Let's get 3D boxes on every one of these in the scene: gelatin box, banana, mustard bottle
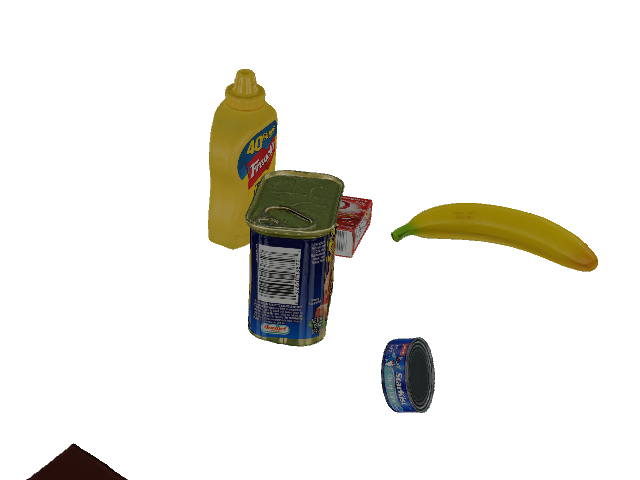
[{"bbox_3d":[-0.005,-0.018,0.952,0.089,0.030,0.073,9,26,13],"label":"gelatin box"},{"bbox_3d":[0.173,-0.005,1.040,0.198,0.037,0.069,7,47,19],"label":"banana"},{"bbox_3d":[-0.081,-0.092,1.128,0.058,0.192,0.096,21,39,23],"label":"mustard bottle"}]

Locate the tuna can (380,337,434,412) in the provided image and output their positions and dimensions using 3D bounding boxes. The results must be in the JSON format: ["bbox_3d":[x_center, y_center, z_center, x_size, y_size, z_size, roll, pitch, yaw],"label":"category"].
[{"bbox_3d":[0.100,0.154,1.219,0.034,0.086,0.086,-5,-2,26],"label":"tuna can"}]

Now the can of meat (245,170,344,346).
[{"bbox_3d":[-0.017,0.011,0.710,0.057,0.084,0.102,5,24,4],"label":"can of meat"}]

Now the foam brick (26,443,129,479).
[{"bbox_3d":[-0.094,0.135,0.451,0.078,0.051,0.052,24,45,31],"label":"foam brick"}]
